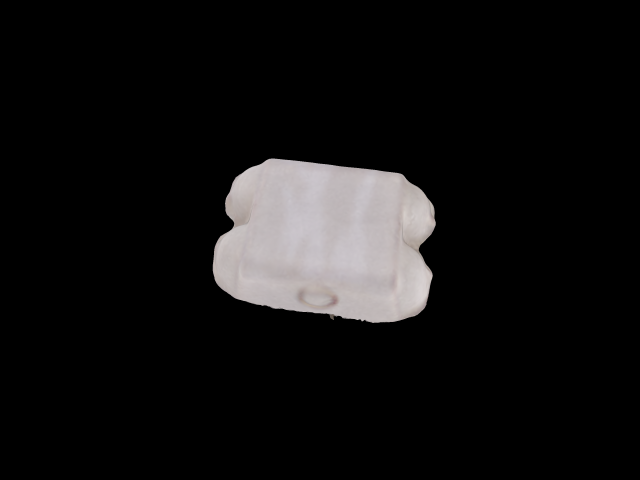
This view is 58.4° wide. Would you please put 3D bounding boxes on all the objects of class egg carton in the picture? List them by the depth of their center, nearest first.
[{"bbox_3d":[0.004,0.001,0.400,0.150,0.069,0.107,6,63,3],"label":"egg carton"}]
